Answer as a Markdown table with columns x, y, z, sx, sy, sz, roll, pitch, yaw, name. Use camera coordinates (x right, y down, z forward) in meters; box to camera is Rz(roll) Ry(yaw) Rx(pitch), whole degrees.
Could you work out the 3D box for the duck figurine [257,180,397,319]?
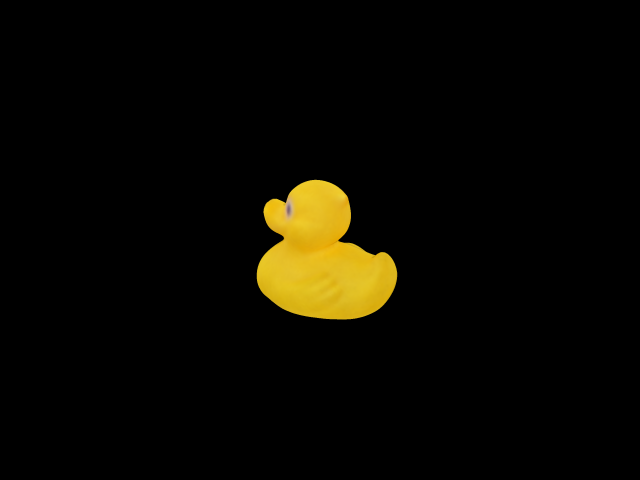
| x | y | z | sx | sy | sz | roll | pitch | yaw | name |
| --- | --- | --- | --- | --- | --- | --- | --- | --- | --- |
| 0.004 | 0.001 | 0.400 | 0.104 | 0.086 | 0.078 | 13 | 32 | 23 | duck figurine |
